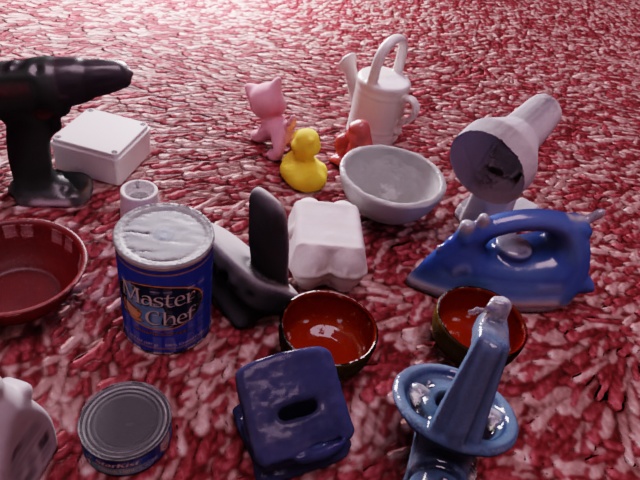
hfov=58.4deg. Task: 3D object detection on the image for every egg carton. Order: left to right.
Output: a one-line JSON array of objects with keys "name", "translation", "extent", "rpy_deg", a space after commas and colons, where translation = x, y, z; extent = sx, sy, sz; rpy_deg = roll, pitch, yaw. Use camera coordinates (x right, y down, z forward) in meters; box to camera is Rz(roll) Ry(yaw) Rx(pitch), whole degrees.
[{"name": "egg carton", "translation": [0.007, 0.003, 0.783], "extent": [0.107, 0.069, 0.150], "rpy_deg": [4, 41, -8]}]

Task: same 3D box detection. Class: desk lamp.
[{"name": "desk lamp", "translation": [0.277, -0.106, 0.861], "extent": [0.117, 0.213, 0.204], "rpy_deg": [35, 46, 26]}]

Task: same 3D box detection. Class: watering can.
[{"name": "watering can", "translation": [0.106, -0.279, 1.036], "extent": [0.172, 0.194, 0.101], "rpy_deg": [20, 41, 10]}]

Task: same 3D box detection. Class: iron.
[{"name": "iron", "translation": [0.255, 0.011, 0.776], "extent": [0.258, 0.141, 0.118], "rpy_deg": [0, 41, -13]}]

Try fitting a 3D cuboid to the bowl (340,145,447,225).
[{"name": "bowl", "translation": [0.107, -0.075, 0.893], "extent": [0.167, 0.075, 0.167], "rpy_deg": [7, 40, -6]}]

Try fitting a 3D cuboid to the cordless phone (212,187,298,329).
[{"name": "cordless phone", "translation": [-0.086, -0.002, 0.678], "extent": [0.147, 0.185, 0.094], "rpy_deg": [37, 47, 27]}]

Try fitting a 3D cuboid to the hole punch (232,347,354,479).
[{"name": "hole punch", "translation": [-0.024, 0.170, 0.565], "extent": [0.109, 0.091, 0.101], "rpy_deg": [-11, 45, -24]}]

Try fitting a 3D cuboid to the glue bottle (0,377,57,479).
[{"name": "glue bottle", "translation": [-0.259, 0.151, 0.468], "extent": [0.037, 0.173, 0.078], "rpy_deg": [15, 40, 4]}]

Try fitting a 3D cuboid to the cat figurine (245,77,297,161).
[{"name": "cat figurine", "translation": [-0.078, -0.217, 0.980], "extent": [0.067, 0.118, 0.127], "rpy_deg": [-20, 49, -31]}]

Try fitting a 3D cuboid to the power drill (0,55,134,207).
[{"name": "power drill", "translation": [-0.362, -0.147, 0.762], "extent": [0.230, 0.208, 0.075], "rpy_deg": [0, 42, -14]}]

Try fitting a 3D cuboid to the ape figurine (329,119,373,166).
[{"name": "ape figurine", "translation": [0.061, -0.163, 0.970], "extent": [0.076, 0.092, 0.077], "rpy_deg": [3, 41, -10]}]

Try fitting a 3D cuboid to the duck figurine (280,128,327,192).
[{"name": "duck figurine", "translation": [-0.022, -0.135, 0.923], "extent": [0.078, 0.086, 0.104], "rpy_deg": [-6, 43, -19]}]

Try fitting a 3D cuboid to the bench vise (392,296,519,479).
[{"name": "bench vise", "translation": [0.130, 0.169, 0.503], "extent": [0.121, 0.220, 0.207], "rpy_deg": [6, 40, -6]}]
